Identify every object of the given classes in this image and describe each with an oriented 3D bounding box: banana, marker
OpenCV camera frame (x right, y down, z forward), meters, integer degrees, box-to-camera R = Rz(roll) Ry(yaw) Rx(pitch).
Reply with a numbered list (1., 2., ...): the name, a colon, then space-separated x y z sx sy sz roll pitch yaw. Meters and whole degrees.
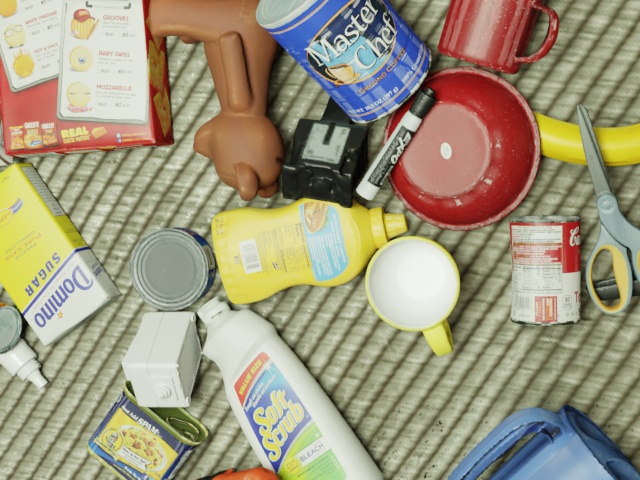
1. banana: 0.267 -0.103 1.027 0.198 0.037 0.069 -3 71 9
2. marker: 0.073 -0.091 1.005 0.020 0.020 0.121 35 110 7

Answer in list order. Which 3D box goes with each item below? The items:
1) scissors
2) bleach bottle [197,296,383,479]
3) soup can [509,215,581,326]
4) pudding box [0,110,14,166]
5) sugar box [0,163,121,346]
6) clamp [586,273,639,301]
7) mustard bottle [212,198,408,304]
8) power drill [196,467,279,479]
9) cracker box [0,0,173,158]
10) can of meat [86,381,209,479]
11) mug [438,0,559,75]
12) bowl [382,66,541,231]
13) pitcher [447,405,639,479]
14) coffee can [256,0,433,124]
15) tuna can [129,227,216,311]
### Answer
1. scissors: 0.287 -0.027 0.990 0.096 0.016 0.202 1 105 15
2. bleach bottle: -0.047 0.171 1.089 0.103 0.068 0.251 -39 83 15
3. soup can: 0.216 0.028 1.026 0.068 0.068 0.102 0 94 11
4. pudding box: -0.367 -0.131 1.123 0.090 0.039 0.113 -6 66 12
5. sugar box: -0.301 0.015 1.135 0.093 0.048 0.176 -36 85 11
6. clamp: 0.369 0.025 1.010 0.210 0.036 0.165 30 111 3
7. mustard bottle: -0.007 0.001 1.071 0.192 0.058 0.096 -11 95 11
8. power drill: -0.072 0.320 1.082 0.185 0.057 0.187 -25 100 47
9. cracker box: -0.244 -0.197 1.098 0.164 0.072 0.214 -4 92 10
10. can of meat: -0.182 0.209 1.119 0.102 0.057 0.084 37 101 7
11. mug: 0.170 -0.202 1.005 0.117 0.093 0.081 24 104 32
12. bowl: 0.127 -0.087 1.025 0.162 0.055 0.162 3 97 24
13. pitcher: 0.187 0.275 1.016 0.243 0.144 0.149 -44 66 13
14. coffee can: 0.023 -0.193 1.000 0.103 0.103 0.140 -41 120 10
15. tuna can: -0.153 0.029 1.113 0.086 0.033 0.086 1 94 11
